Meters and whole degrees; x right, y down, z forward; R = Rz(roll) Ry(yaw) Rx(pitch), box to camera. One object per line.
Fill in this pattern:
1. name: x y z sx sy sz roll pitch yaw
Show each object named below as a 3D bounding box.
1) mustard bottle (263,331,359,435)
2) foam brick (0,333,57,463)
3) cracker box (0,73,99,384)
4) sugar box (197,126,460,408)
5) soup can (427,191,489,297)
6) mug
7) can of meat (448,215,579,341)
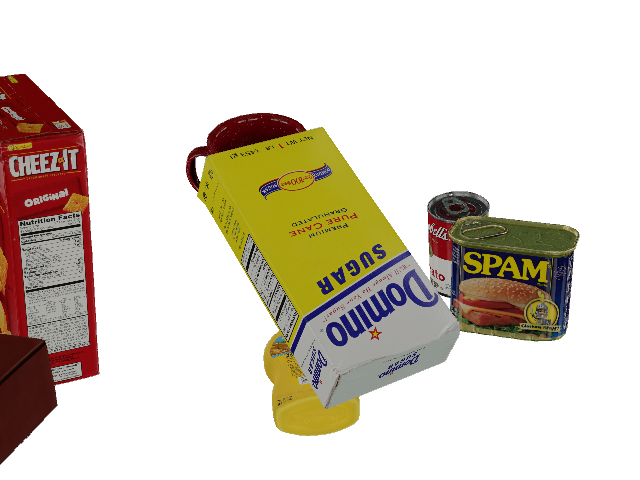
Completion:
1. mustard bottle: -0.017 0.147 1.249 0.096 0.058 0.191 -7 30 -7
2. foam brick: -0.213 0.101 0.678 0.053 0.051 0.078 6 29 22
3. cracker box: -0.244 -0.010 0.874 0.072 0.214 0.164 -12 28 -27
4. sugar box: 0.003 0.011 0.672 0.093 0.176 0.048 -18 -33 -28
5. soup can: 0.155 0.005 1.193 0.068 0.102 0.068 -4 31 2
6. mug: -0.068 -0.062 1.000 0.117 0.081 0.093 1 36 5
7. can of meat: 0.156 0.032 0.875 0.102 0.084 0.057 7 25 19
